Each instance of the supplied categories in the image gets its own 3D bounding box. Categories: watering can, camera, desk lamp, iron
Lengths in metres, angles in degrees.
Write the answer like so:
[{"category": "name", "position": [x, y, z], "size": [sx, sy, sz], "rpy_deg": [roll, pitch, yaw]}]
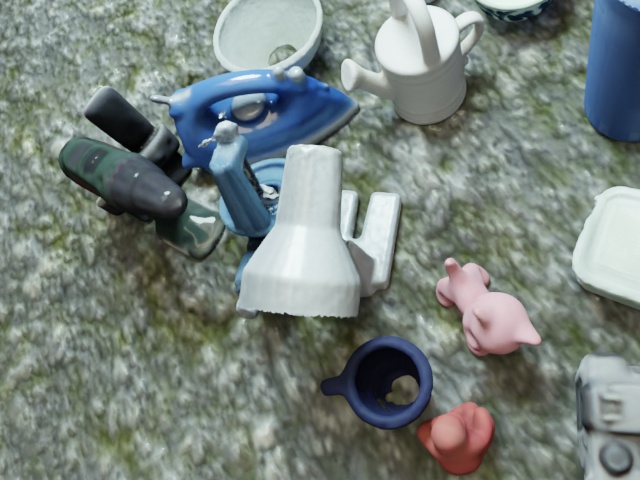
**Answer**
[{"category": "watering can", "position": [0.111, -0.225, 0.685], "size": [0.173, 0.194, 0.100], "rpy_deg": [-46, 63, -2]}, {"category": "camera", "position": [0.310, 0.177, 0.522], "size": [0.136, 0.101, 0.143], "rpy_deg": [-2, 70, 18]}, {"category": "desk lamp", "position": [0.006, 0.002, 0.624], "size": [0.117, 0.214, 0.203], "rpy_deg": [5, 72, 20]}, {"category": "iron", "position": [-0.087, -0.182, 0.764], "size": [0.258, 0.142, 0.118], "rpy_deg": [-13, 67, 13]}]

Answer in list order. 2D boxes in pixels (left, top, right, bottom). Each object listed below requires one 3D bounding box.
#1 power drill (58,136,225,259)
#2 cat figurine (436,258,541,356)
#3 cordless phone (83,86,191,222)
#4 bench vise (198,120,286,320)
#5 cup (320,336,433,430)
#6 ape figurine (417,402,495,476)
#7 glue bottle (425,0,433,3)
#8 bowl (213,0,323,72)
[{"category": "power drill", "position": [-0.208, -0.051, 0.717], "size": [0.229, 0.209, 0.076], "rpy_deg": [25, 80, 25]}, {"category": "cat figurine", "position": [0.170, 0.071, 0.598], "size": [0.067, 0.118, 0.127], "rpy_deg": [-34, 64, 4]}, {"category": "cordless phone", "position": [-0.276, -0.117, 0.778], "size": [0.094, 0.185, 0.148], "rpy_deg": [31, 82, 26]}, {"category": "bench vise", "position": [-0.063, -0.024, 0.653], "size": [0.121, 0.220, 0.207], "rpy_deg": [-15, 66, 13]}, {"category": "cup", "position": [0.067, 0.158, 0.612], "size": [0.117, 0.095, 0.091], "rpy_deg": [-10, 68, 15]}, {"category": "ape figurine", "position": [0.135, 0.197, 0.577], "size": [0.077, 0.092, 0.076], "rpy_deg": [2, 71, 19]}, {"category": "glue bottle", "position": [0.124, -0.400, 0.758], "size": [0.037, 0.173, 0.078], "rpy_deg": [-34, 64, 4]}, {"category": "bowl", "position": [-0.066, -0.290, 0.835], "size": [0.167, 0.075, 0.167], "rpy_deg": [-6, 69, 16]}]
